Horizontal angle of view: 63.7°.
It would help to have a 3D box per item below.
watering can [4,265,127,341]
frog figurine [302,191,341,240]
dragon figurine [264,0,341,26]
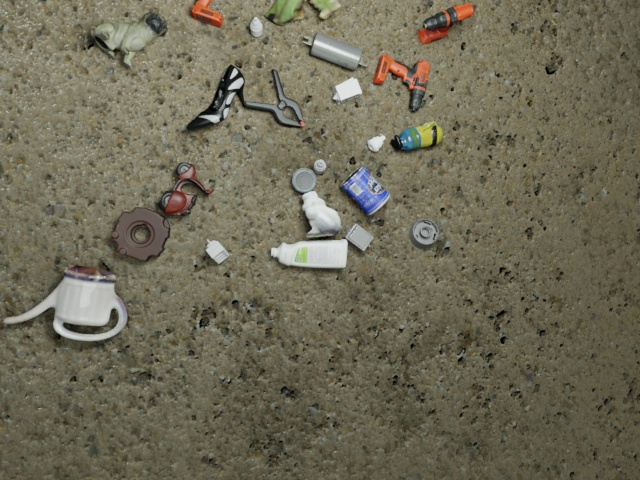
[{"bbox_3d":[-0.760,0.187,1.567,0.347,0.104,0.225,10,86,-10],"label":"watering can"},{"bbox_3d":[0.005,-0.086,1.712,0.137,0.122,0.161,3,79,-43],"label":"frog figurine"},{"bbox_3d":[-0.122,-0.846,1.716,0.410,0.122,0.242,14,94,2],"label":"dragon figurine"}]
